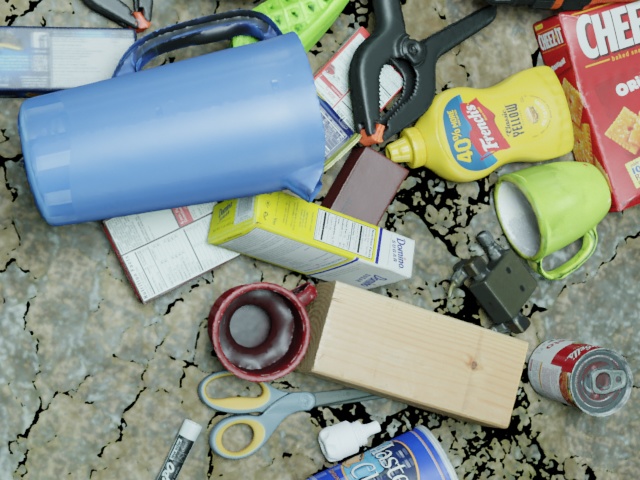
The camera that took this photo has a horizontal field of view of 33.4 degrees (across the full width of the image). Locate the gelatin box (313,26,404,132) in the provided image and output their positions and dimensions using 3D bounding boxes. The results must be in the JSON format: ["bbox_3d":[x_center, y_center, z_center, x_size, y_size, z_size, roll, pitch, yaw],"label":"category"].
[{"bbox_3d":[0.035,-0.156,1.069,0.073,0.030,0.089,44,80,-12],"label":"gelatin box"}]

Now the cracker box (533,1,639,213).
[{"bbox_3d":[0.338,-0.153,1.123,0.164,0.072,0.214,-19,95,-13],"label":"cracker box"}]

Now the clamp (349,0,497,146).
[{"bbox_3d":[0.092,-0.185,1.052,0.164,0.036,0.210,20,78,-25],"label":"clamp"}]

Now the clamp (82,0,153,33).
[{"bbox_3d":[-0.215,-0.272,1.001,0.120,0.039,0.171,-20,96,-11],"label":"clamp"}]

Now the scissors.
[{"bbox_3d":[-0.026,0.179,1.064,0.201,0.016,0.096,12,79,-15],"label":"scissors"}]

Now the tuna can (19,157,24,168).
[{"bbox_3d":[-0.229,-0.067,0.977,0.086,0.086,0.034,23,84,-13],"label":"tuna can"}]

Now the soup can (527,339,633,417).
[{"bbox_3d":[0.264,0.139,1.094,0.068,0.102,0.068,0,91,-14],"label":"soup can"}]

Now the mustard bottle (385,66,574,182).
[{"bbox_3d":[0.158,-0.111,1.086,0.191,0.058,0.096,-16,92,-13],"label":"mustard bottle"}]

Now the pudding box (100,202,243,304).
[{"bbox_3d":[-0.141,-0.002,1.025,0.113,0.039,0.090,-26,98,-10],"label":"pudding box"}]

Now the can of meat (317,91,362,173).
[{"bbox_3d":[-0.016,-0.108,1.022,0.057,0.102,0.084,-43,98,-9],"label":"can of meat"}]

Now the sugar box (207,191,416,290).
[{"bbox_3d":[-0.007,0.001,1.009,0.176,0.094,0.048,17,71,-29],"label":"sugar box"}]

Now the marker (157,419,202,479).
[{"bbox_3d":[-0.149,0.233,1.036,0.020,0.020,0.121,27,84,-13],"label":"marker"}]

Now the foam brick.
[{"bbox_3d":[0.042,-0.048,1.062,0.053,0.051,0.078,32,83,-12],"label":"foam brick"}]

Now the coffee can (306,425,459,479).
[{"bbox_3d":[0.059,0.257,1.045,0.140,0.103,0.103,-22,96,-12],"label":"coffee can"}]

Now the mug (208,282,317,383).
[{"bbox_3d":[-0.054,0.078,1.025,0.117,0.082,0.093,-38,99,-10],"label":"mug"}]

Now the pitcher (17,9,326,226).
[{"bbox_3d":[-0.123,-0.097,0.895,0.242,0.149,0.145,-12,115,-7],"label":"pitcher"}]

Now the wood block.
[{"bbox_3d":[0.086,0.114,1.053,0.206,0.090,0.091,19,80,-13],"label":"wood block"}]

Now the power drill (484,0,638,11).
[{"bbox_3d":[0.232,-0.318,1.073,0.184,0.057,0.187,-4,73,-12],"label":"power drill"}]
